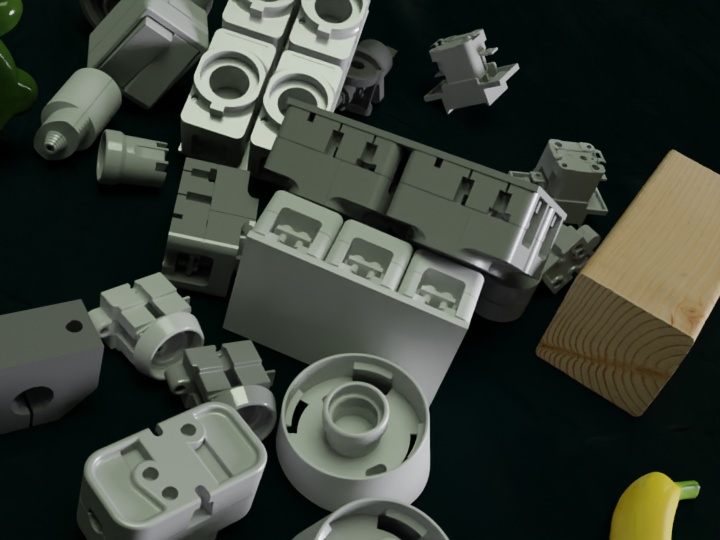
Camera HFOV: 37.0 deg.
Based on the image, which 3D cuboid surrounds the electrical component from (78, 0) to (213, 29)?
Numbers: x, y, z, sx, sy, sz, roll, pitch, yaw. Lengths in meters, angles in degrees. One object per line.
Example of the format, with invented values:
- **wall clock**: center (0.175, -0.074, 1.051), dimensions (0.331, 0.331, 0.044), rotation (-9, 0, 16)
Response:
- **electrical component**: center (-0.183, -0.229, 0.898), dimensions (0.108, 0.108, 0.060), rotation (21, 48, 1)

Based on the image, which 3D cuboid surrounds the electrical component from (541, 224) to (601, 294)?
- **electrical component**: center (0.146, -0.020, 0.843), dimensions (0.055, 0.066, 0.048), rotation (50, 5, 36)

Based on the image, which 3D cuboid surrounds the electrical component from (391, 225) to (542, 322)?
- **electrical component**: center (0.084, -0.032, 0.817), dimensions (0.052, 0.073, 0.138), rotation (-22, 57, -37)

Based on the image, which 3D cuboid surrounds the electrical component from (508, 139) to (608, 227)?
- **electrical component**: center (0.171, -0.074, 0.902), dimensions (0.081, 0.063, 0.042), rotation (3, 44, -18)

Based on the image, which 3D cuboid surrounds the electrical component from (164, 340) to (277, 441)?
- **electrical component**: center (-0.080, 0.077, 0.661), dimensions (0.066, 0.048, 0.055), rotation (-7, 41, -27)

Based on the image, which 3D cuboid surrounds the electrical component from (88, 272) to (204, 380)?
- **electrical component**: center (-0.131, 0.037, 0.683), dimensions (0.066, 0.048, 0.055), rotation (-22, 49, -37)

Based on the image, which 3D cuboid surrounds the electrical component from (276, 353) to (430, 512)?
- **electrical component**: center (-0.003, 0.102, 0.668), dimensions (0.099, 0.064, 0.099), rotation (2, 50, -2)

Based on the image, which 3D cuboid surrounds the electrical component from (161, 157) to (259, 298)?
- **electrical component**: center (-0.105, -0.030, 0.759), dimensions (0.056, 0.050, 0.089), rotation (12, 43, -9)

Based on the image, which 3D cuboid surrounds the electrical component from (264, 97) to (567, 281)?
- **electrical component**: center (0.038, -0.051, 0.749), dimensions (0.186, 0.060, 0.105), rotation (22, 1, 21)

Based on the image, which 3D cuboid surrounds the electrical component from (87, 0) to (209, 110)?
- **electrical component**: center (-0.173, -0.175, 0.857), dimensions (0.062, 0.096, 0.061), rotation (31, 33, -35)

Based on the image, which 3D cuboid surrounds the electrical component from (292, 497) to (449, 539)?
- **electrical component**: center (0.006, 0.176, 0.595), dimensions (0.099, 0.064, 0.099), rotation (11, 55, -17)

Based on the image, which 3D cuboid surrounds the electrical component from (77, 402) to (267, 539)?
- **electrical component**: center (-0.104, 0.122, 0.593), dimensions (0.095, 0.059, 0.053), rotation (-21, 56, -37)

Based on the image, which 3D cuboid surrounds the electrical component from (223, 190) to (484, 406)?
- **electrical component**: center (-0.004, 0.019, 0.717), dimensions (0.150, 0.089, 0.061), rotation (23, 42, 3)

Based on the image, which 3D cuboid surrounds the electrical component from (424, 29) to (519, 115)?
- **electrical component**: center (0.097, -0.182, 0.976), dimensions (0.081, 0.063, 0.042), rotation (-7, 25, 37)

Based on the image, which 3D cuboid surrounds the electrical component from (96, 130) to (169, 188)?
- **electrical component**: center (-0.169, -0.081, 0.796), dimensions (0.046, 0.040, 0.040), rotation (7, 43, -22)

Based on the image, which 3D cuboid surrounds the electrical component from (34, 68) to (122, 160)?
- **electrical component**: center (-0.215, -0.113, 0.808), dimensions (0.043, 0.043, 0.081), rotation (20, 42, 0)

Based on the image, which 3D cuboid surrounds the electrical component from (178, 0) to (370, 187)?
- **electrical component**: center (-0.064, -0.168, 0.859), dimensions (0.105, 0.060, 0.186), rotation (18, 65, -2)
